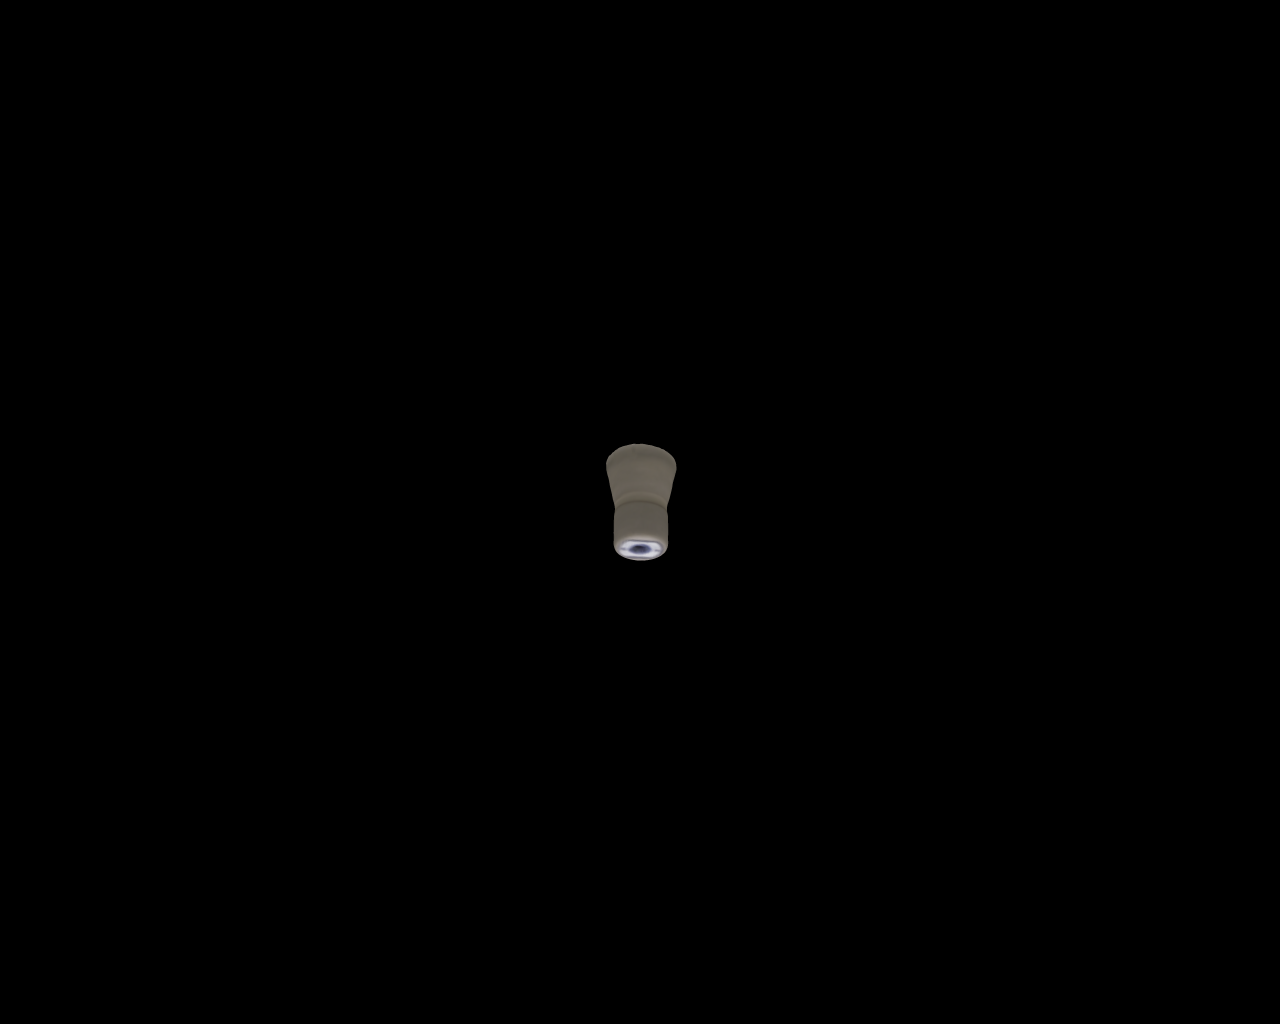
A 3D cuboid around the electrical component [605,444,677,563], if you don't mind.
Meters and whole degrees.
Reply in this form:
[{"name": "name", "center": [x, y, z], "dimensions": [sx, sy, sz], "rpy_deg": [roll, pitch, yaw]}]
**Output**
[{"name": "electrical component", "center": [0.001, -0.003, 0.650], "dimensions": [0.044, 0.065, 0.044], "rpy_deg": [0, -32, 0]}]
